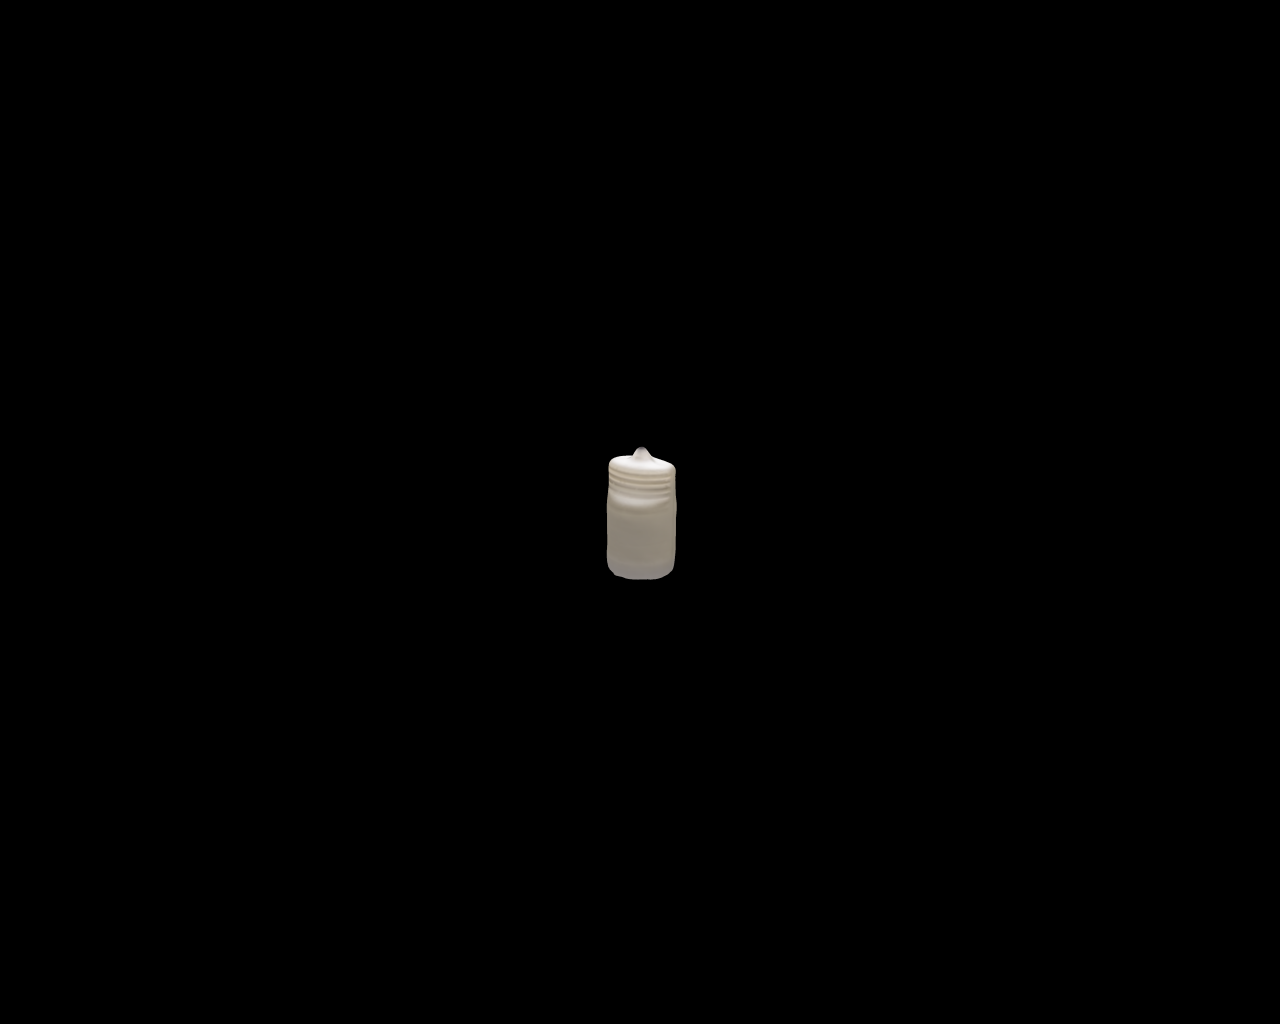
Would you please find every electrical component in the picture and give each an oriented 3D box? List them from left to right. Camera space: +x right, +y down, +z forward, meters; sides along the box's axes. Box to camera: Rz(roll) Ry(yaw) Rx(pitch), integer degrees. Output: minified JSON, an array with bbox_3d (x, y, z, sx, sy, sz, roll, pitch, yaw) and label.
[{"bbox_3d":[0.001,-0.003,0.650,0.043,0.080,0.043,0,23,0],"label":"electrical component"}]
